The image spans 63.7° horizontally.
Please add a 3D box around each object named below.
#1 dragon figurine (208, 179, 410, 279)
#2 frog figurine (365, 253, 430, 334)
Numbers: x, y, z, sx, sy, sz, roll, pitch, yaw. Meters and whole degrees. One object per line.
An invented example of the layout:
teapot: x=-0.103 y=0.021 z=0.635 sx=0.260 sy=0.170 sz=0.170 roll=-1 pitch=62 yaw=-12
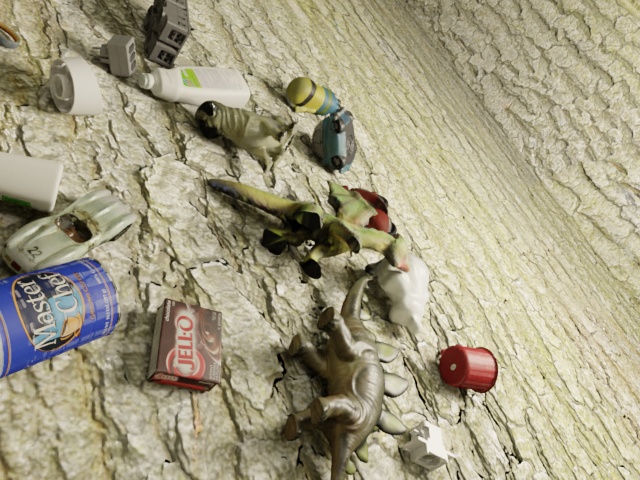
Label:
dragon figurine: x=0.003 y=-0.052 z=1.031 sx=0.412 sy=0.120 sz=0.246 roll=34 pitch=32 yaw=11
frog figurine: x=0.178 y=0.104 z=1.063 sx=0.135 sy=0.122 sz=0.163 roll=43 pitch=17 yaw=-38
